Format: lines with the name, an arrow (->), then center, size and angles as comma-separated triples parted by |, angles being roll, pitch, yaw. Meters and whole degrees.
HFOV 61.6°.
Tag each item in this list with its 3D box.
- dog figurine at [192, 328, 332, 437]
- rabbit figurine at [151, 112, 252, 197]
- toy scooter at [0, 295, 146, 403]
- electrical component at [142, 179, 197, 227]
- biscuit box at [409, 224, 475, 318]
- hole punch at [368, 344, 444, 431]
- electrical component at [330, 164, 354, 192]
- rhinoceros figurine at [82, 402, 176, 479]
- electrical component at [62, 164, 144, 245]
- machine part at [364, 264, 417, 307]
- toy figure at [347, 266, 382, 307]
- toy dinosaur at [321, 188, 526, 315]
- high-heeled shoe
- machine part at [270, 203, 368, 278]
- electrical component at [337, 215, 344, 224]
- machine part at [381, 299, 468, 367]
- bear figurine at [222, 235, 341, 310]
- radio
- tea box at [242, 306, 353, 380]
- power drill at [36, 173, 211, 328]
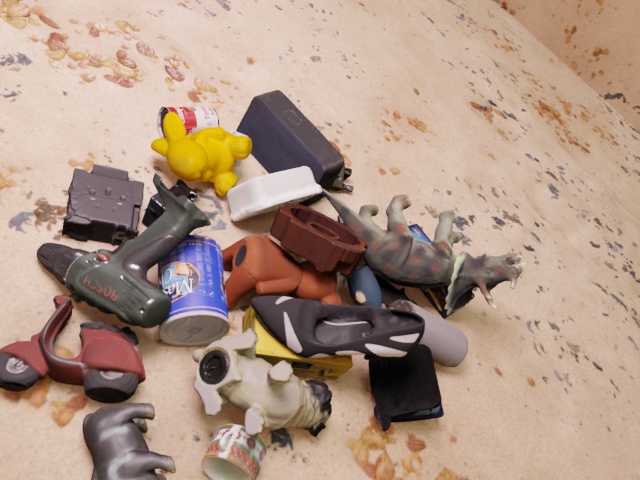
dog figurine -> -0.080, 0.216, 0.787 | 0.173, 0.190, 0.121 | 36, 83, 30
rabbit figurine -> -0.219, -0.158, 0.962 | 0.162, 0.122, 0.173 | 37, 22, -2
toy scooter -> -0.322, 0.140, 0.720 | 0.184, 0.075, 0.135 | 12, 48, -17
electrical component -> -0.266, -0.042, 0.904 | 0.048, 0.074, 0.119 | 41, 47, 3
biscuit box -> 0.230, 0.062, 1.129 | 0.059, 0.062, 0.203 | -22, 67, -40
hole punch -> 0.148, 0.248, 0.912 | 0.092, 0.116, 0.142 | 50, 29, -57
electrical component -> 0.025, -0.148, 1.193 | 0.102, 0.045, 0.078 | 6, 80, -24
rhinoceros figurine -> -0.237, 0.289, 0.648 | 0.112, 0.073, 0.190 | -2, 56, -35
electrical component -> -0.351, -0.060, 0.877 | 0.115, 0.058, 0.134 | 11, 50, -27
machine part -> 0.124, 0.108, 1.045 | 0.139, 0.039, 0.084 | 38, 49, -1
toy figure -> 0.098, 0.124, 0.988 | 0.064, 0.058, 0.154 | -23, 90, -28
toy dinosaur -> 0.170, 0.026, 1.032 | 0.405, 0.131, 0.192 | 13, 59, 1
high-heeled shoe -> 0.029, 0.118, 0.804 | 0.249, 0.145, 0.086 | 24, 46, -16
machine part -> -0.002, -0.003, 0.929 | 0.179, 0.056, 0.179 | 25, 15, -7
electrical component -> 0.036, -0.016, 1.103 | 0.063, 0.021, 0.094 | 9, 51, -25
machine part -> 0.192, 0.171, 0.970 | 0.243, 0.079, 0.079 | 31, 40, -37
bear figurine -> -0.066, 0.066, 0.922 | 0.195, 0.132, 0.120 | 24, 45, -34
radio -> -0.063, -0.191, 1.108 | 0.230, 0.131, 0.073 | 47, 47, 10
tea box -> -0.038, 0.165, 0.876 | 0.169, 0.068, 0.098 | 11, 51, -23
power drill -> -0.275, 0.004, 0.775 | 0.232, 0.085, 0.207 | 33, 70, 23
